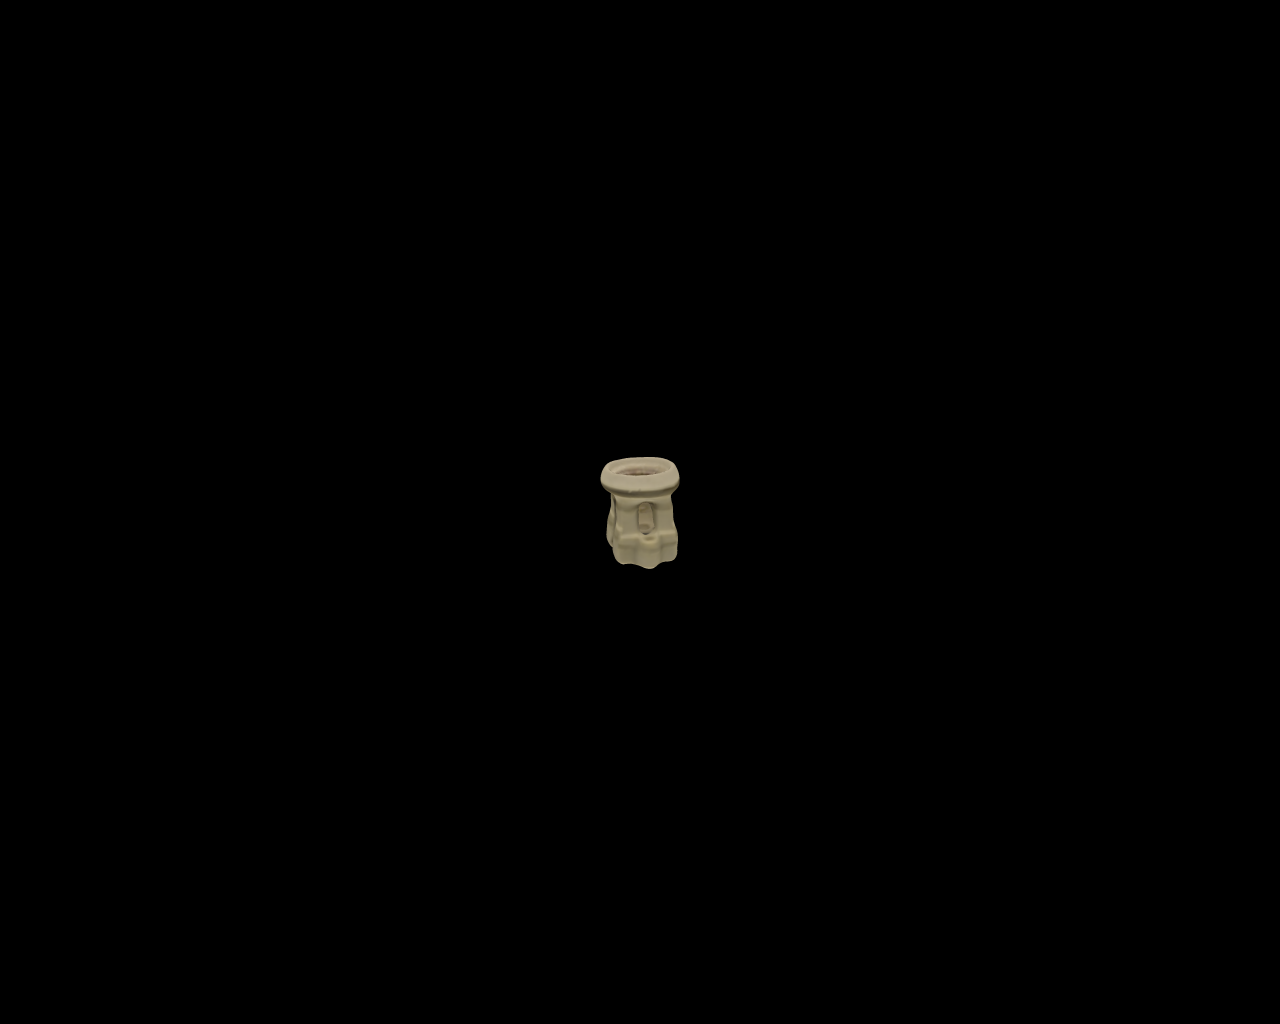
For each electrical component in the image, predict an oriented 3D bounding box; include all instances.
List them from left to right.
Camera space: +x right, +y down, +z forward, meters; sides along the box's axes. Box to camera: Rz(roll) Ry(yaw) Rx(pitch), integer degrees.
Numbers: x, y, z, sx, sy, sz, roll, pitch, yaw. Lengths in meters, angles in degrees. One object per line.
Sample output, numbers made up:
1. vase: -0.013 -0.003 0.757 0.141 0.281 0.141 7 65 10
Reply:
1. electrical component: 0.001 -0.003 0.650 0.048 0.055 0.066 -4 21 -11
